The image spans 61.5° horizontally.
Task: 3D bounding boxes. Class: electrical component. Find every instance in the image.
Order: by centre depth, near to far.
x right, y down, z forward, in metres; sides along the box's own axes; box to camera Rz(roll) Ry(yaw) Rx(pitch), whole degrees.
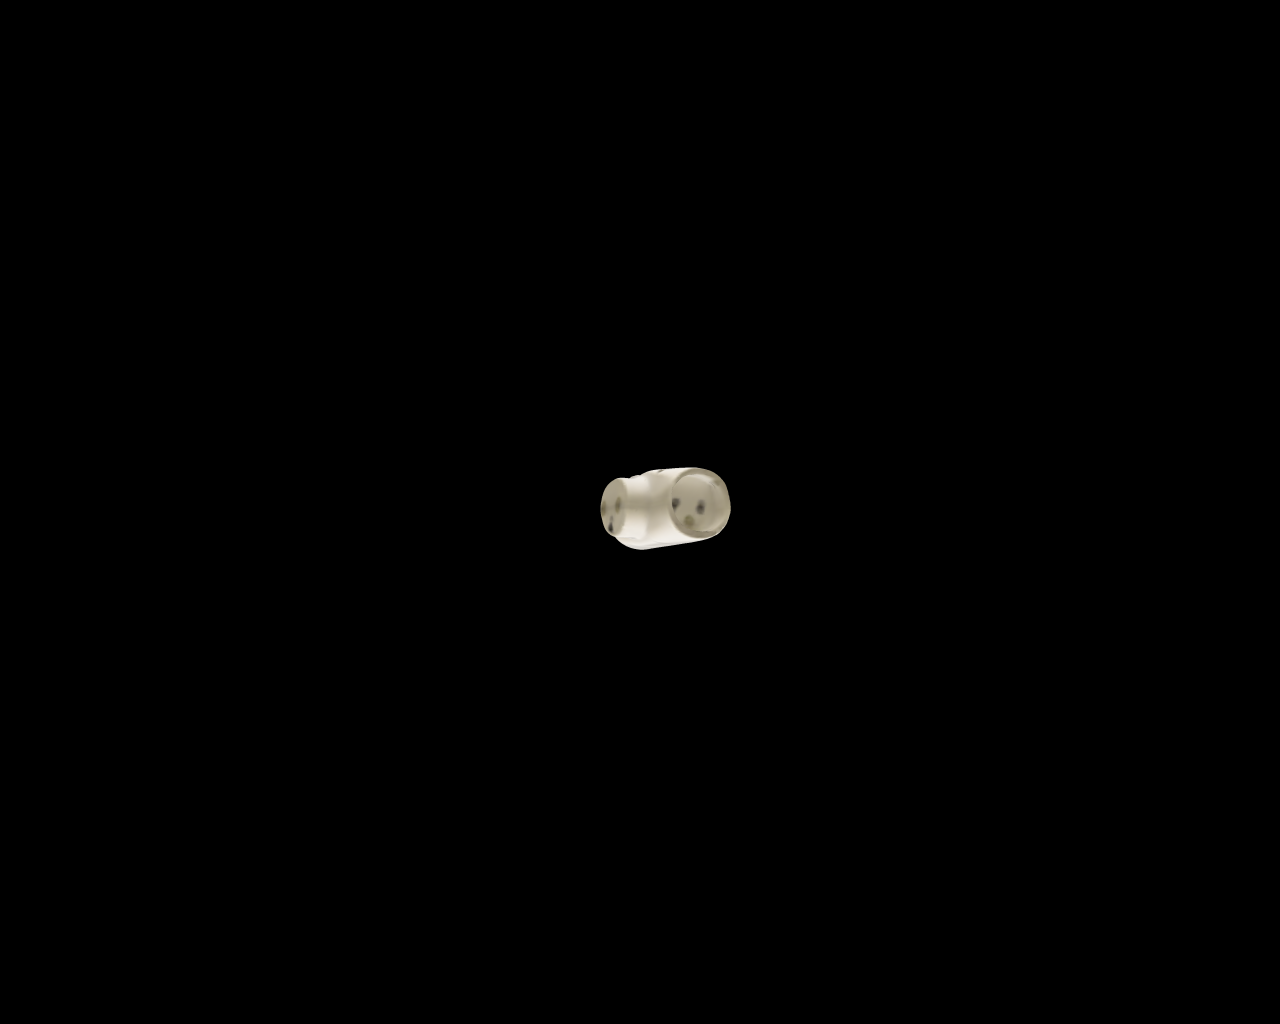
[{"bbox_3d":[0.001,-0.003,0.650,0.079,0.043,0.077,4,-8,-27],"label":"electrical component"}]
